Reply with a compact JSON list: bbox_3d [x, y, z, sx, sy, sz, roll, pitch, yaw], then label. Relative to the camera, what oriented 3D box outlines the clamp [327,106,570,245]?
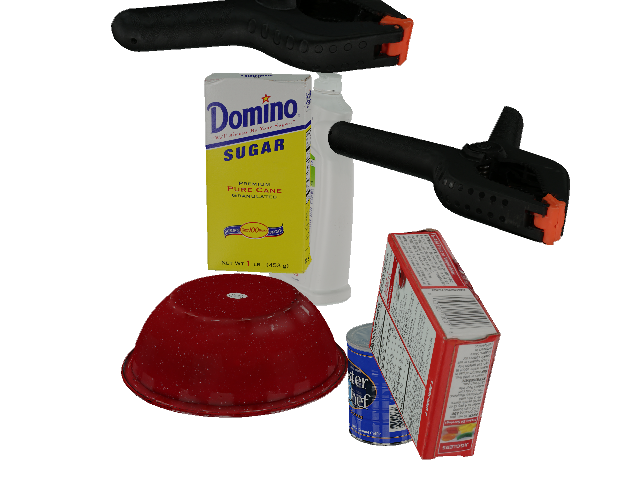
[{"bbox_3d":[0.104,-0.051,0.763,0.164,0.036,0.210,-5,26,-13],"label":"clamp"}]

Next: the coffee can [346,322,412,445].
[{"bbox_3d":[0.088,0.194,1.455,0.103,0.140,0.103,-2,16,0],"label":"coffee can"}]

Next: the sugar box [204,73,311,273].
[{"bbox_3d":[-0.056,-0.061,0.961,0.093,0.176,0.048,1,17,7],"label":"sugar box"}]

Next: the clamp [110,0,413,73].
[{"bbox_3d":[-0.035,-0.131,0.633,0.171,0.120,0.039,19,-38,15],"label":"clamp"}]

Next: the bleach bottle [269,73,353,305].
[{"bbox_3d":[0.000,-0.061,1.199,0.067,0.251,0.103,-7,23,-40],"label":"bleach bottle"}]

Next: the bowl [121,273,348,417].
[{"bbox_3d":[-0.060,0.064,0.753,0.162,0.055,0.162,0,18,0],"label":"bowl"}]

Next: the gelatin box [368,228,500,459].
[{"bbox_3d":[0.053,0.048,0.513,0.030,0.073,0.089,-3,33,-14],"label":"gelatin box"}]
